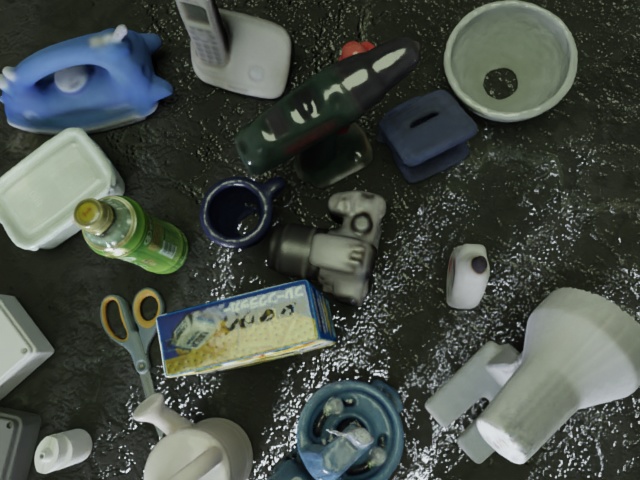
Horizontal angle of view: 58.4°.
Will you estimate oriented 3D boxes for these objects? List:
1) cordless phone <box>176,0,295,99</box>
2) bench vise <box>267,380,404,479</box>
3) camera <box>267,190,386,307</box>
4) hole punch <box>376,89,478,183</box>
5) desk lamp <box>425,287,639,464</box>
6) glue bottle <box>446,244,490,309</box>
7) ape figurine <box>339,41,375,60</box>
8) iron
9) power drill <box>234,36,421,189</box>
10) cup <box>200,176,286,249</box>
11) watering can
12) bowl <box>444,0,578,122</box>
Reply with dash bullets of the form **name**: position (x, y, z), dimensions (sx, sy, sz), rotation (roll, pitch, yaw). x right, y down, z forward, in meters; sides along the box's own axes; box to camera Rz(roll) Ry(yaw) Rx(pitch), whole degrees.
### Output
- **cordless phone**: position (-0.113, -0.269, 0.748), dimensions (0.147, 0.185, 0.094), rotation (14, 81, 8)
- **bench vise**: position (0.014, 0.246, 0.619), dimensions (0.121, 0.220, 0.207), rotation (29, 83, 11)
- **camera**: position (0.007, 0.003, 0.727), dimensions (0.136, 0.101, 0.143), rotation (11, 80, 8)
- **hole punch**: position (0.136, -0.142, 0.748), dimensions (0.108, 0.091, 0.101), rotation (-27, 78, 0)
- **desk lamp**: position (0.227, 0.158, 0.618), dimensions (0.203, 0.213, 0.118), rotation (-43, 78, -3)
- **glue bottle**: position (0.175, 0.037, 0.667), dimensions (0.037, 0.173, 0.078), rotation (2, 79, 6)
- **ape figurine**: position (0.050, -0.236, 0.774), dimensions (0.078, 0.092, 0.076), rotation (-29, 78, 0)
- **iron**: position (-0.345, -0.221, 0.784), dimensions (0.258, 0.141, 0.118), rotation (-17, 78, 2)
- **power drill**: position (0.014, -0.141, 0.699), dimensions (0.229, 0.208, 0.075), rotation (-29, 77, 0)
- **cup**: position (-0.089, -0.035, 0.747), dimensions (0.118, 0.095, 0.091), rotation (-37, 78, -2)
- **watering can**: position (-0.151, 0.258, 0.646), dimensions (0.172, 0.194, 0.101), rotation (34, 84, 11)
- **bowl**: position (0.245, -0.225, 0.761), dimensions (0.167, 0.075, 0.167), rotation (-1, 79, 5)
